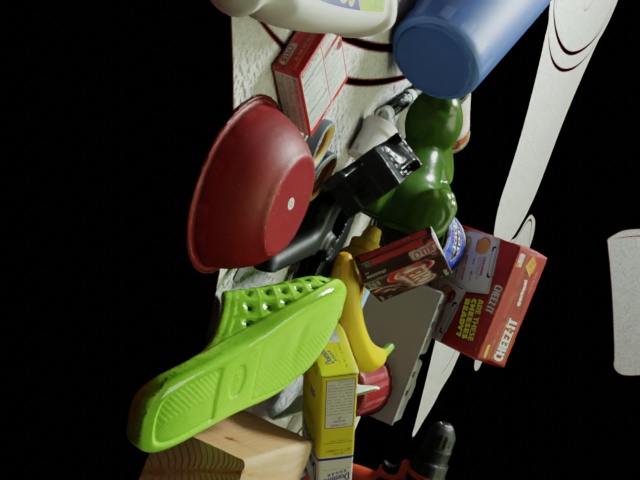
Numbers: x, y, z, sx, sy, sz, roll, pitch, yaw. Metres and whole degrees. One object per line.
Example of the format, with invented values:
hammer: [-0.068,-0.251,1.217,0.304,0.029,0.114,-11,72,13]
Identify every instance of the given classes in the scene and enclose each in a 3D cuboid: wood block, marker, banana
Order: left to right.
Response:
wood block: [-0.089,0.227,1.035,0.090,0.091,0.206,-69,162,0]
banana: [0.039,0.095,1.185,0.197,0.037,0.069,66,32,-49]
marker: [0.095,-0.161,1.247,0.121,0.020,0.020,-41,148,-56]

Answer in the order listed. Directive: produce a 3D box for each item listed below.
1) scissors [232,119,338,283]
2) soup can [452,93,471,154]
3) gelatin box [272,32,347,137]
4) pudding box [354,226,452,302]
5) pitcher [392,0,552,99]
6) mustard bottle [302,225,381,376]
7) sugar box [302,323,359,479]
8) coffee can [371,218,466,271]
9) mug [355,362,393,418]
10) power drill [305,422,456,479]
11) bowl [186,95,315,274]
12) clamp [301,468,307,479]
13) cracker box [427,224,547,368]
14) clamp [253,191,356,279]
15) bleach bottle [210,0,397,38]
scissors: [-0.028,-0.047,1.015,0.201,0.016,0.096,-48,155,-50]
soup can: [0.156,-0.163,1.348,0.068,0.068,0.102,-60,160,-24]
gelatin box: [-0.008,-0.147,0.937,0.073,0.030,0.089,-60,159,-24]
pudding box: [0.092,0.028,1.163,0.113,0.090,0.039,41,29,-74]
pitcher: [0.177,-0.264,1.218,0.242,0.145,0.149,-52,144,-34]
mustard bottle: [0.025,0.070,1.245,0.191,0.058,0.096,-64,164,-13]
sugar box: [0.008,0.185,1.144,0.093,0.048,0.176,-111,-158,-57]
coffee can: [0.130,-0.003,1.398,0.103,0.103,0.140,-68,162,-1]
mug: [0.028,0.193,1.374,0.117,0.093,0.081,-35,167,20]
power drill: [0.080,0.307,1.475,0.057,0.188,0.184,-2,114,-70]
bowl: [-0.049,-0.038,0.904,0.162,0.055,0.162,-56,159,-35]
clamp: [-0.029,0.281,1.321,0.120,0.039,0.171,-59,160,15]
cracker box: [0.194,0.064,1.490,0.072,0.214,0.164,20,92,-39]
clamp: [-0.007,0.001,1.104,0.209,0.036,0.164,-60,159,-25]
bleach bottle: [-0.019,-0.192,0.777,0.250,0.068,0.102,-28,116,-62]
